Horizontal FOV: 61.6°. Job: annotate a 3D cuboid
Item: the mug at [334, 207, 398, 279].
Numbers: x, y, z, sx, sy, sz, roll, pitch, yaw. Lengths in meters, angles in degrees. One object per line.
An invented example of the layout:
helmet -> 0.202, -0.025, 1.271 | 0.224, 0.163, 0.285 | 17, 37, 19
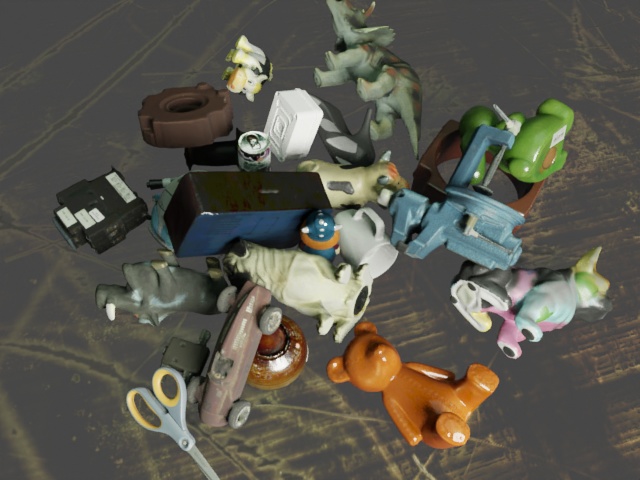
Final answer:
mug -> 0.063, -0.007, 0.858 | 0.081, 0.109, 0.107 | -22, 51, -24

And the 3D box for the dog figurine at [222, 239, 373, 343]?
dog figurine -> -0.032, 0.059, 0.804 | 0.191, 0.172, 0.121 | 21, 80, 28

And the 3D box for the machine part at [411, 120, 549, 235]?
machine part -> 0.278, -0.106, 0.942 | 0.202, 0.087, 0.201 | 28, 60, 16

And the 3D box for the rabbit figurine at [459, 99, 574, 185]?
rabbit figurine -> 0.294, -0.156, 0.877 | 0.159, 0.121, 0.170 | -41, 49, -17

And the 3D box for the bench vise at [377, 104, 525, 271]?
bench vise -> 0.208, -0.071, 0.782 | 0.224, 0.128, 0.240 | 28, 93, 34

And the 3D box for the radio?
radio -> -0.108, -0.038, 0.806 | 0.229, 0.131, 0.073 | -4, 63, -37

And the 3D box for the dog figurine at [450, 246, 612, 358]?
dog figurine -> 0.334, 0.069, 0.823 | 0.219, 0.108, 0.192 | -31, 61, -26

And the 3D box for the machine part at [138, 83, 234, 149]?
machine part -> -0.244, -0.229, 0.981 | 0.179, 0.056, 0.179 | -2, 39, 1

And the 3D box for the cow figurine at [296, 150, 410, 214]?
cow figurine -> 0.053, -0.094, 0.897 | 0.195, 0.127, 0.085 | 8, 60, 5

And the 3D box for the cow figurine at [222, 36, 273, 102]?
cow figurine -> -0.137, -0.323, 1.052 | 0.098, 0.068, 0.167 | 28, 36, -27

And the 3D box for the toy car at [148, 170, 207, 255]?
toy car -> -0.203, -0.059, 0.876 | 0.162, 0.102, 0.109 | -40, 68, -22

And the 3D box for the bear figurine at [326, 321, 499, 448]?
bear figurine -> 0.115, 0.184, 0.724 | 0.196, 0.131, 0.120 | 39, 59, 13

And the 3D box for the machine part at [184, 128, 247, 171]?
machine part -> -0.178, -0.163, 0.983 | 0.139, 0.039, 0.084 | -8, 65, -10

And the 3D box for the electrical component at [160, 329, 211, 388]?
electrical component -> -0.196, 0.168, 0.777 | 0.063, 0.021, 0.094 | 16, 58, 8

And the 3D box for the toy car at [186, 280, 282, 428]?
toy car -> -0.118, 0.154, 0.717 | 0.089, 0.053, 0.202 | 24, 99, 27

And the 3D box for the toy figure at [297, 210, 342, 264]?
toy figure -> -0.003, -0.001, 0.818 | 0.064, 0.154, 0.058 | -27, 65, -17

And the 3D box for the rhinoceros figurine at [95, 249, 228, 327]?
rhinoceros figurine -> -0.229, 0.074, 0.794 | 0.190, 0.112, 0.073 | 3, 18, -17

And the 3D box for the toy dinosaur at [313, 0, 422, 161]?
toy dinosaur -> 0.124, -0.317, 1.057 | 0.192, 0.131, 0.405 | -29, 69, -19

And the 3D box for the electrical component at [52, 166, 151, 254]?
electrical component -> -0.365, -0.046, 0.885 | 0.134, 0.058, 0.115 | -34, 63, -22

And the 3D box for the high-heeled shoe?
high-heeled shoe -> -0.002, -0.193, 1.012 | 0.249, 0.086, 0.145 | 17, 92, 32
